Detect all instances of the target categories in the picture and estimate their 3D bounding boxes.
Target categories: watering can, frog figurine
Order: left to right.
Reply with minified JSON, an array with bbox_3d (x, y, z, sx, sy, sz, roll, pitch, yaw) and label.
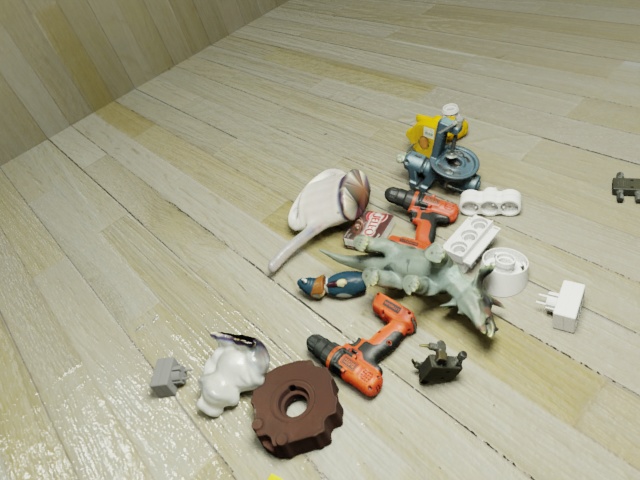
[{"bbox_3d":[-0.173,0.271,1.028,0.137,0.122,0.160,9,84,18],"label":"frog figurine"},{"bbox_3d":[0.004,-0.065,1.287,0.223,0.102,0.356,-13,40,36],"label":"watering can"}]
